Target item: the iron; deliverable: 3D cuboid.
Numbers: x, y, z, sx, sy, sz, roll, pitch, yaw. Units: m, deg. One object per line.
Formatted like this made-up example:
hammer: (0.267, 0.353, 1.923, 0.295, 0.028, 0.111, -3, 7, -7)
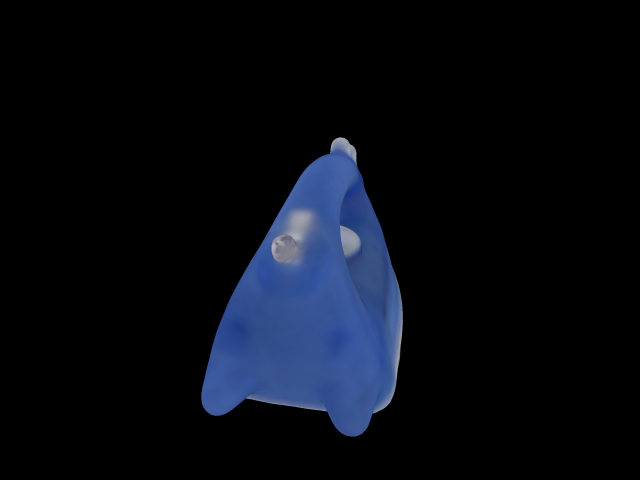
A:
iron: (0.004, 0.001, 0.400, 0.118, 0.141, 0.258, 6, 32, 9)
